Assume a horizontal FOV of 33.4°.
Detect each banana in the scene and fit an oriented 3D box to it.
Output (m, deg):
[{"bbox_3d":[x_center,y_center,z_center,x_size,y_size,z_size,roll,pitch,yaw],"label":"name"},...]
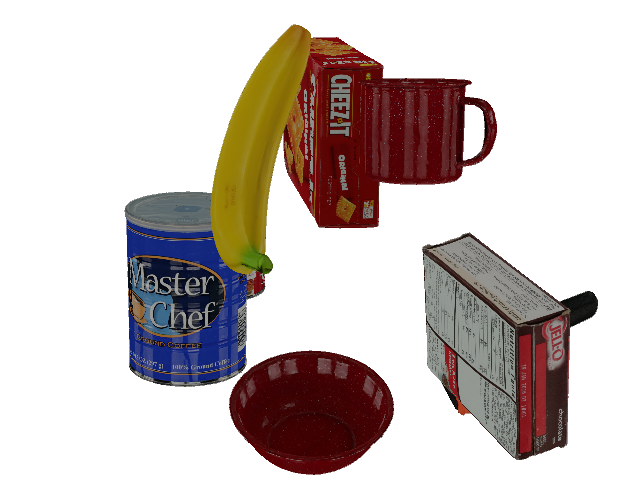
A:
[{"bbox_3d":[-0.040,-0.053,0.707,0.070,0.197,0.037,-20,-39,37],"label":"banana"}]

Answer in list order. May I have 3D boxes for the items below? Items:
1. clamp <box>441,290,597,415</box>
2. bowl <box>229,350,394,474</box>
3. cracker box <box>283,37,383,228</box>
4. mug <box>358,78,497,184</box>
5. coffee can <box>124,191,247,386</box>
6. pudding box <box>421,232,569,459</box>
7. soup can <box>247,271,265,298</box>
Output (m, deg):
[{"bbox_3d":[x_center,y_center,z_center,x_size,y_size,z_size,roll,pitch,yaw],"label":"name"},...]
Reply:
[{"bbox_3d":[0.149,0.085,0.978,0.165,0.036,0.209,13,32,24],"label":"clamp"},{"bbox_3d":[-0.009,0.180,1.057,0.162,0.055,0.162,0,33,0],"label":"bowl"},{"bbox_3d":[0.008,-0.121,1.132,0.072,0.164,0.214,-3,18,-9],"label":"cracker box"},{"bbox_3d":[0.088,-0.090,0.875,0.117,0.081,0.093,5,12,26],"label":"mug"},{"bbox_3d":[-0.112,0.039,0.904,0.103,0.140,0.103,2,17,-1],"label":"coffee can"},{"bbox_3d":[0.100,0.059,0.622,0.039,0.090,0.114,-14,28,-20],"label":"pudding box"},{"bbox_3d":[-0.100,0.011,1.282,0.068,0.102,0.068,1,26,-1],"label":"soup can"}]
